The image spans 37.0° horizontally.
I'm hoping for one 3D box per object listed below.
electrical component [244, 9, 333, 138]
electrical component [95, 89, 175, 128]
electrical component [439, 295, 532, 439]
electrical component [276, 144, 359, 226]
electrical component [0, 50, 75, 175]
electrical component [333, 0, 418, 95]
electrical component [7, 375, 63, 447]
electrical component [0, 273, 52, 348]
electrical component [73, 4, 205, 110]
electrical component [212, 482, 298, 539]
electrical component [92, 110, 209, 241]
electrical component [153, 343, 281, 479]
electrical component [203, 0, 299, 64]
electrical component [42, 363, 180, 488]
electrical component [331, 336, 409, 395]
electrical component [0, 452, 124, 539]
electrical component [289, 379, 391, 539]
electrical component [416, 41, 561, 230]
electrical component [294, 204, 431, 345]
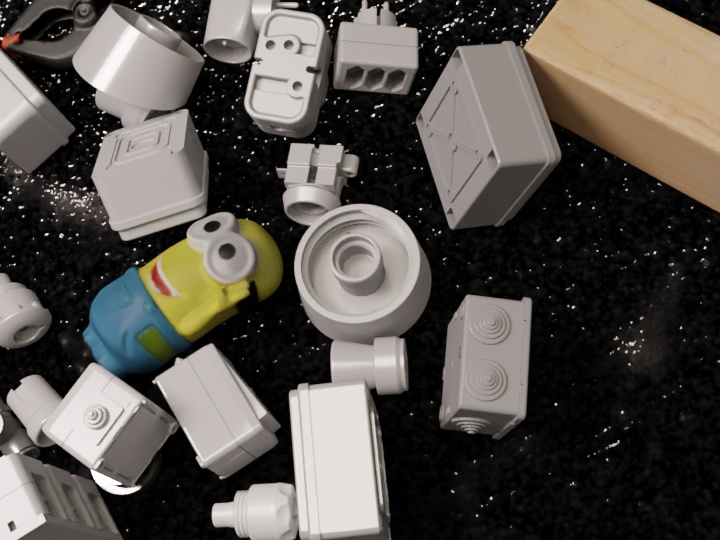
[{"bbox_3d":[-0.058,-0.163,0.908,0.054,0.059,0.095,11,83,8],"label":"electrical component"},{"bbox_3d":[-0.195,-0.144,0.934,0.055,0.045,0.045,37,79,18],"label":"electrical component"},{"bbox_3d":[0.090,0.071,0.787,0.048,0.099,0.099,7,71,-3],"label":"electrical component"},{"bbox_3d":[-0.037,-0.070,0.884,0.066,0.048,0.055,4,63,10],"label":"electrical component"},{"bbox_3d":[-0.311,-0.148,0.936,0.057,0.078,0.113,-43,70,-5],"label":"electrical component"},{"bbox_3d":[0.013,-0.195,0.912,0.066,0.047,0.076,3,70,-8],"label":"electrical component"},{"bbox_3d":[-0.253,0.111,0.855,0.040,0.040,0.046,-45,64,-8],"label":"electrical component"},{"bbox_3d":[-0.287,0.030,0.887,0.048,0.048,0.062,-35,62,-5],"label":"electrical component"},{"bbox_3d":[-0.184,-0.178,0.907,0.099,0.099,0.064,38,104,19],"label":"electrical component"},{"bbox_3d":[-0.078,0.181,0.801,0.062,0.043,0.043,-5,70,8],"label":"electrical component"},{"bbox_3d":[-0.166,-0.078,0.870,0.078,0.057,0.113,-17,27,2],"label":"electrical component"},{"bbox_3d":[-0.110,0.101,0.824,0.061,0.061,0.096,-33,69,-4],"label":"electrical component"},{"bbox_3d":[-0.094,-0.226,0.949,0.079,0.044,0.077,3,71,10],"label":"electrical component"},{"bbox_3d":[-0.186,0.111,0.789,0.061,0.096,0.061,31,77,19],"label":"electrical component"},{"bbox_3d":[0.008,0.074,0.825,0.055,0.045,0.045,-4,70,6],"label":"electrical component"},{"bbox_3d":[-0.244,0.184,0.767,0.089,0.150,0.061,-32,70,-4],"label":"electrical component"},{"bbox_3d":[-0.012,0.143,0.770,0.056,0.108,0.108,-7,69,3],"label":"electrical component"},{"bbox_3d":[0.097,-0.103,0.838,0.056,0.108,0.108,-8,67,-20],"label":"electrical component"},{"bbox_3d":[0.000,0.000,0.845,0.108,0.060,0.108,-3,70,8],"label":"electrical component"}]
